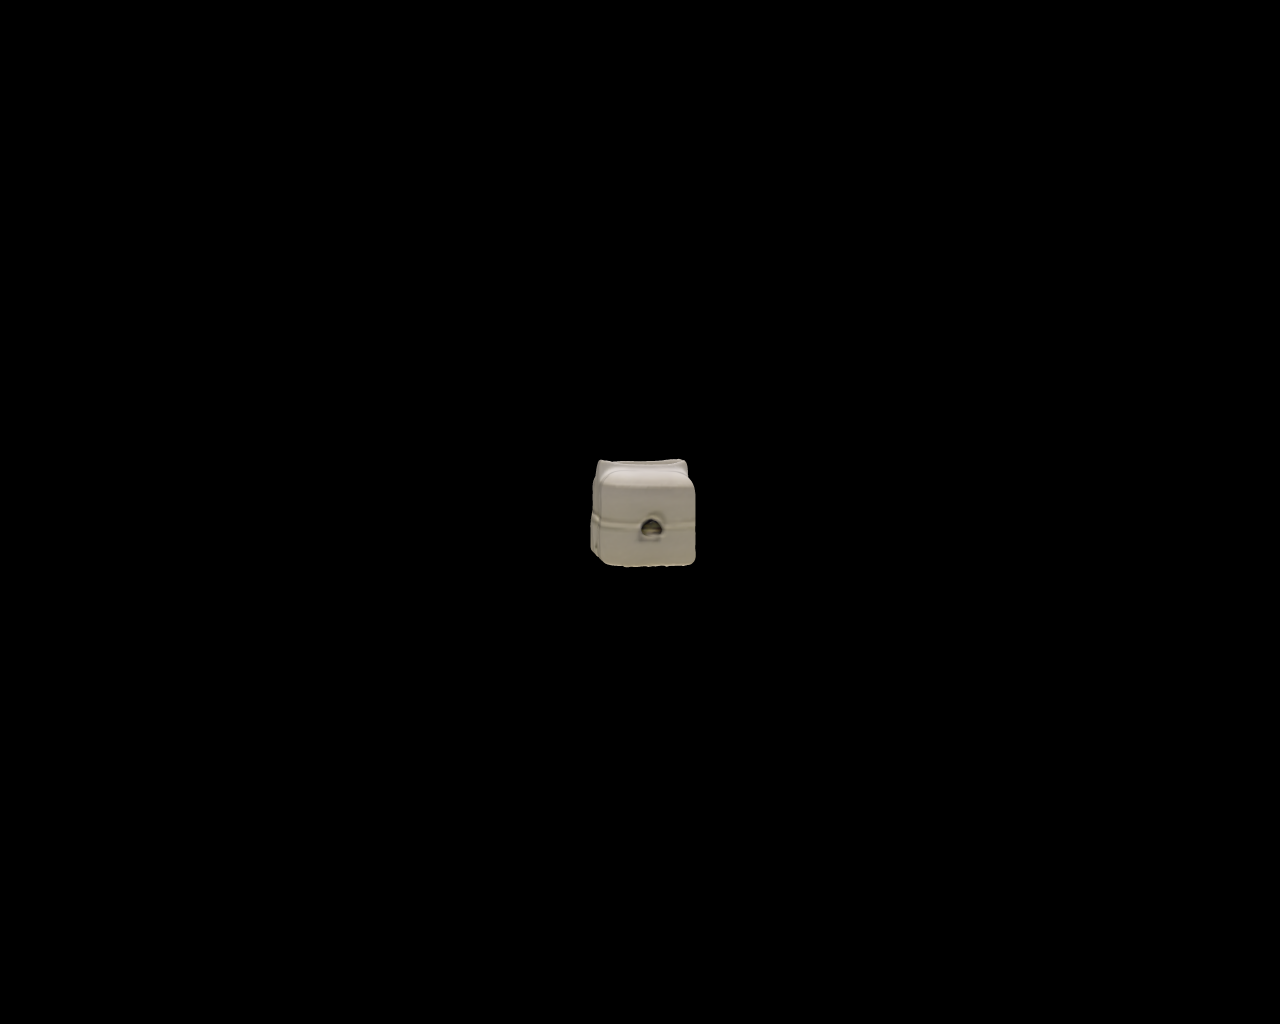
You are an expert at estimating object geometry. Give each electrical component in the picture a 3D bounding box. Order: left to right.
[{"bbox_3d":[0.001,-0.003,0.650,0.054,0.059,0.095,-1,5,-7],"label":"electrical component"}]
